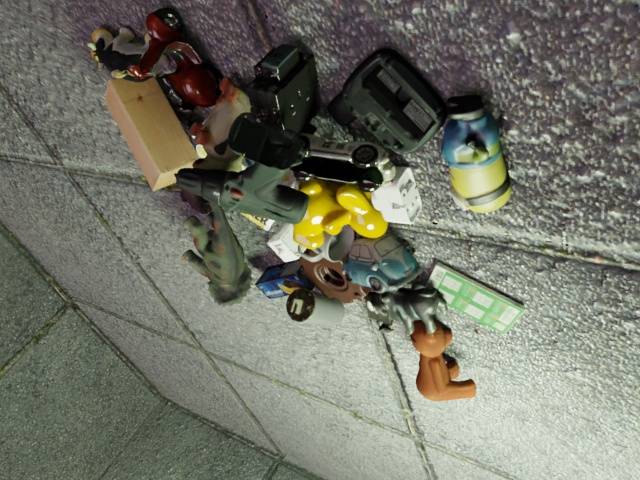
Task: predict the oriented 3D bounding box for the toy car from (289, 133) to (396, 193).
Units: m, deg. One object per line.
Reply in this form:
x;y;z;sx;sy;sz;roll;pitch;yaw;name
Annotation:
0.024;-0.127;0.864;0.202;0.056;0.073;11;149;21;toy car

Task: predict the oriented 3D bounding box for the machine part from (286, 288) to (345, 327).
-0.008;0.159;1.254;0.079;0.079;0.243;16;175;29;machine part

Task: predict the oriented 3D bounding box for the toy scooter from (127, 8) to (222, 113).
-0.253;-0.287;0.919;0.075;0.135;0.183;1;135;42;toy scooter

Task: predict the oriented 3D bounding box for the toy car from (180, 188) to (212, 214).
-0.307;-0.143;1.238;0.089;0.053;0.201;33;153;37;toy car

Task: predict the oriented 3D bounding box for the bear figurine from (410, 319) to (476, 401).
0.262;0.248;1.178;0.120;0.132;0.195;-134;38;-69;bear figurine

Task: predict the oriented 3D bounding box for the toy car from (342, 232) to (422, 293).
0.112;0.033;1.039;0.162;0.109;0.102;12;119;52;toy car

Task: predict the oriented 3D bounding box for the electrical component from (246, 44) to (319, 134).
-0.054;-0.227;0.827;0.058;0.115;0.134;18;146;23;electrical component

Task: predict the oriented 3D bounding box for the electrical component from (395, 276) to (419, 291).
0.147;0.079;1.085;0.094;0.063;0.021;2;112;28;electrical component

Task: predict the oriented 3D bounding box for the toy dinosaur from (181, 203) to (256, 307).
-0.233;0.041;1.282;0.192;0.131;0.404;44;158;9;toy dinosaur

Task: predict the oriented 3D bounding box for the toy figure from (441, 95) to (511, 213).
0.218;-0.113;0.750;0.089;0.082;0.179;15;141;33;toy figure

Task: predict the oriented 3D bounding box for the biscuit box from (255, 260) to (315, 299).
-0.081;0.097;1.330;0.062;0.059;0.203;47;147;-18;biscuit box

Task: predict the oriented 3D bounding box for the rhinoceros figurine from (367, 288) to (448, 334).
0.172;0.135;1.109;0.112;0.073;0.190;47;154;-20;rhinoceros figurine

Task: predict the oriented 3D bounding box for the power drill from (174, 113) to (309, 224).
-0.120;-0.105;0.853;0.232;0.086;0.207;20;146;-7;power drill

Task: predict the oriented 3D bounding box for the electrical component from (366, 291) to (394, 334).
0.140;0.169;1.228;0.078;0.045;0.102;19;144;22;electrical component

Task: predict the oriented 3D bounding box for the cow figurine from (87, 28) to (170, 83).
-0.375;-0.341;1.002;0.168;0.098;0.068;20;151;23;cow figurine

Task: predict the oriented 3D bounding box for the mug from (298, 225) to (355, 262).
-0.002;-0.003;1.089;0.107;0.109;0.080;28;155;38;mug

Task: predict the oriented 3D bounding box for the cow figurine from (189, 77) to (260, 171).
-0.163;-0.173;0.958;0.127;0.195;0.086;27;-167;-33;cow figurine

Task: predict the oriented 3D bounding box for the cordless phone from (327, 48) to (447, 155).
0.085;-0.184;0.804;0.146;0.089;0.184;42;159;-12;cordless phone

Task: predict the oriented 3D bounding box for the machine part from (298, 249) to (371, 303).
0.035;0.068;1.186;0.180;0.056;0.179;26;147;18;machine part

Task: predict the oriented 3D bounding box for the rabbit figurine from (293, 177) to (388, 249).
0.045;-0.062;0.982;0.173;0.122;0.162;17;137;4;rabbit figurine
